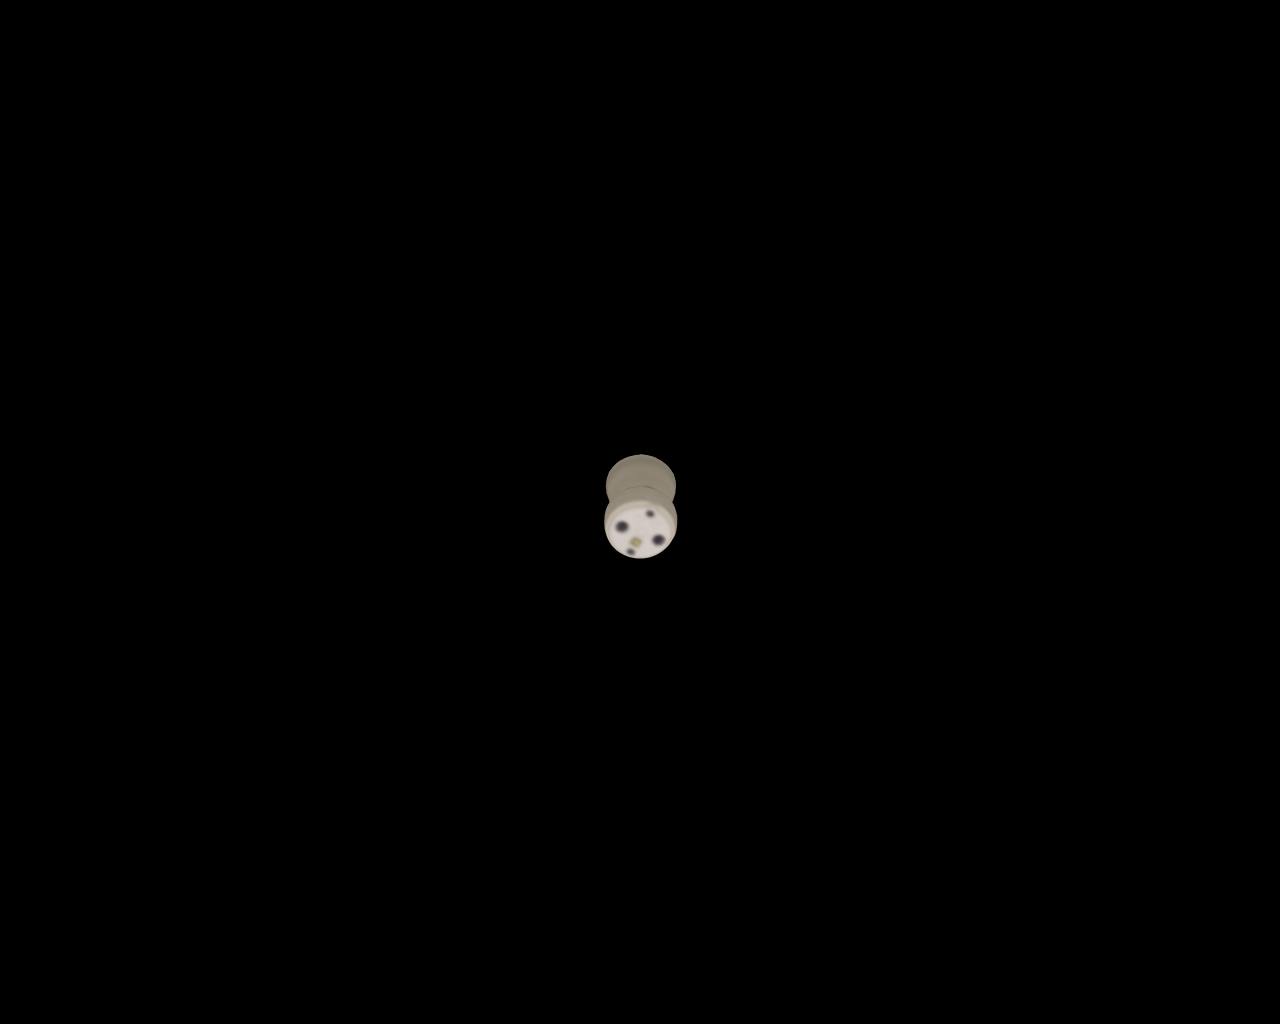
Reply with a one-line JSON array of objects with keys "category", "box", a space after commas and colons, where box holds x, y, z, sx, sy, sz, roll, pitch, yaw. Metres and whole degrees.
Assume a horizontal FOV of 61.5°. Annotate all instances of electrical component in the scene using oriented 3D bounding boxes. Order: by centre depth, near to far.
[{"category": "electrical component", "box": [0.001, -0.003, 0.650, 0.045, 0.044, 0.055, 0, 34, 0]}]
